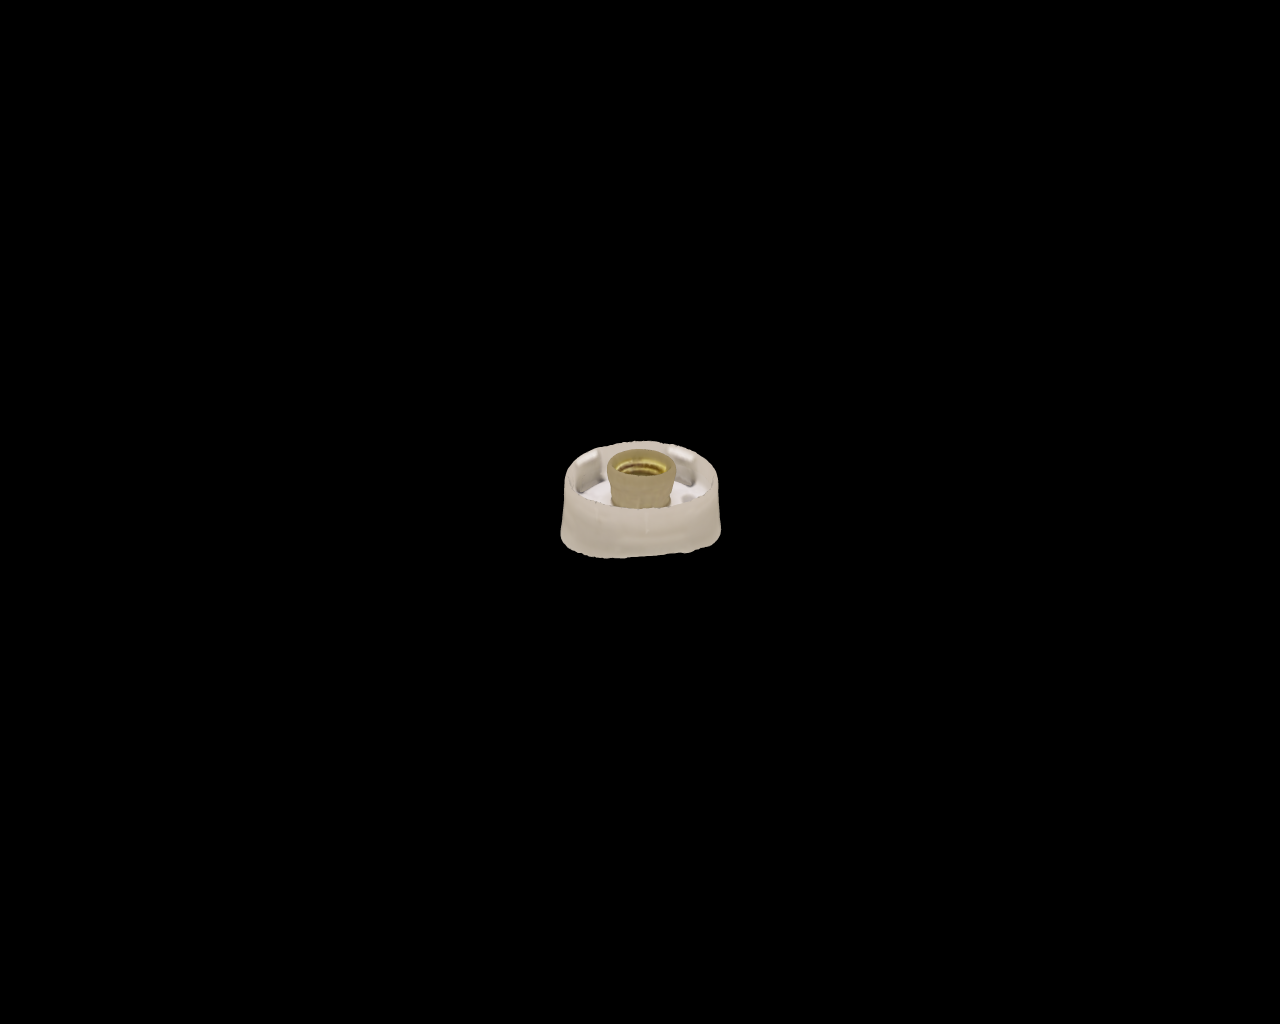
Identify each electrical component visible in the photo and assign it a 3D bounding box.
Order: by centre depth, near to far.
[{"bbox_3d":[0.001,-0.003,0.650,0.099,0.064,0.099,0,30,0],"label":"electrical component"}]
